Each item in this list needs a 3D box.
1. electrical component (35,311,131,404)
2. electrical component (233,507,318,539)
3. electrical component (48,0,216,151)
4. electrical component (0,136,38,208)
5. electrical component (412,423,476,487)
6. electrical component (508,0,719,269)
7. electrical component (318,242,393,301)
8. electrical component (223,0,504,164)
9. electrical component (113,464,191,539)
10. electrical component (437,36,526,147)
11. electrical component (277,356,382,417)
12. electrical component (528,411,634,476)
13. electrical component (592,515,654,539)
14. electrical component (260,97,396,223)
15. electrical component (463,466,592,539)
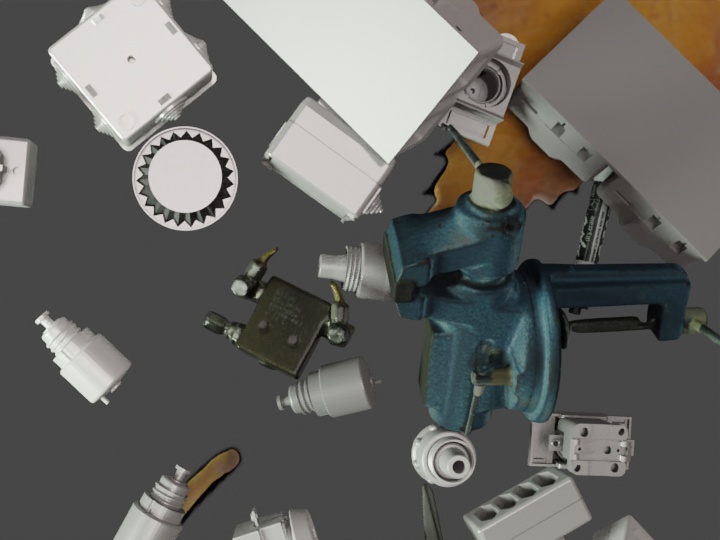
[{"bbox_3d":[-0.202,0.060,0.777,0.078,0.040,0.040,45,84,-6],"label":"electrical component"},{"bbox_3d":[-0.060,0.206,0.799,0.055,0.048,0.066,-18,93,-1],"label":"electrical component"},{"bbox_3d":[-0.164,-0.148,0.777,0.100,0.048,0.099,-40,96,-6],"label":"electrical component"},{"bbox_3d":[-0.265,-0.071,0.747,0.066,0.077,0.047,5,90,-9],"label":"electrical component"},{"bbox_3d":[0.067,0.142,0.809,0.048,0.062,0.048,0,91,-9],"label":"electrical component"},{"bbox_3d":[0.215,-0.102,0.813,0.186,0.060,0.105,45,75,2],"label":"electrical component"},{"bbox_3d":[0.000,0.000,0.807,0.062,0.043,0.043,6,90,-8],"label":"electrical component"},{"bbox_3d":[-0.003,-0.182,0.756,0.186,0.060,0.105,45,125,7],"label":"electrical component"},{"bbox_3d":[-0.148,0.179,0.787,0.040,0.040,0.078,29,86,-8],"label":"electrical component"},{"bbox_3d":[0.088,-0.137,0.808,0.042,0.064,0.081,21,88,-9],"label":"electrical component"},{"bbox_3d":[-0.024,0.091,0.806,0.078,0.040,0.040,-14,93,9],"label":"electrical component"},{"bbox_3d":[0.173,0.133,0.825,0.081,0.064,0.042,3,89,-9],"label":"electrical component"},{"bbox_3d":[0.189,0.244,0.828,0.047,0.083,0.076,47,122,-6],"label":"electrical component"},{"bbox_3d":[-0.017,-0.079,0.793,0.096,0.062,0.061,35,85,-8],"label":"electrical component"},{"bbox_3d":[0.136,0.206,0.828,0.083,0.047,0.075,-28,95,-8],"label":"electrical component"}]
